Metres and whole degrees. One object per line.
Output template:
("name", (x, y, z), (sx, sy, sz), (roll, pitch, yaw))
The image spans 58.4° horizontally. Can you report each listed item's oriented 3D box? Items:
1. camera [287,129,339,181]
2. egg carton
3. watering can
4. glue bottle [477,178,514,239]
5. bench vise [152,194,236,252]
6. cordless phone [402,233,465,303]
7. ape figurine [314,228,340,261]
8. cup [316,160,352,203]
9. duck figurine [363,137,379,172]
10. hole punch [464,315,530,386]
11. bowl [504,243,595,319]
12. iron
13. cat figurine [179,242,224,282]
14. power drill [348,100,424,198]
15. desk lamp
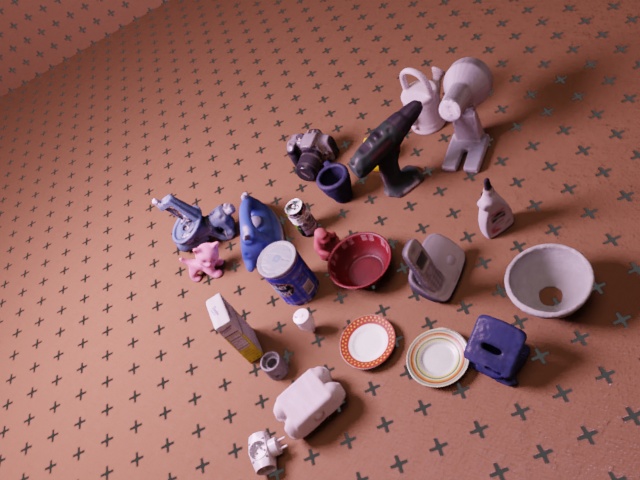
("camera", (-0.037, -0.245, 1.652), (0.142, 0.101, 0.137), (3, 57, 29))
("egg carton", (-0.022, 0.344, 1.209), (0.150, 0.070, 0.107), (-41, 47, -7))
("watering can", (0.272, -0.391, 1.539), (0.100, 0.195, 0.173), (6, 59, 31))
("glue bottle", (0.377, -0.077, 1.255), (0.078, 0.174, 0.037), (-37, 47, -3))
("bench vise", (-0.350, -0.074, 1.601), (0.207, 0.220, 0.121), (-35, 47, 0))
("cordless phone", (0.238, 0.035, 1.233), (0.093, 0.186, 0.148), (9, 60, 33))
("ape figurine", (0.013, 0.005, 1.438), (0.075, 0.092, 0.078), (21, 67, 37))
("cup", (0.044, -0.153, 1.542), (0.091, 0.095, 0.117), (-27, 47, 7))
("duck figurine", (0.143, -0.246, 1.568), (0.077, 0.086, 0.104), (-35, 47, 0))
("hole punch", (0.341, 0.213, 1.106), (0.108, 0.091, 0.101), (22, 68, 38))
("bowl", (0.460, 0.094, 1.147), (0.167, 0.075, 0.167), (-14, 50, 18))
("iron", (-0.179, -0.048, 1.546), (0.118, 0.142, 0.258), (-23, 48, 11))
("cat figurine", (-0.320, 0.051, 1.559), (0.127, 0.118, 0.067), (-13, 50, 18))
("power drill", (0.186, -0.214, 1.437), (0.230, 0.209, 0.075), (-38, 47, -4))
("desk lamp", (0.358, -0.311, 1.419), (0.117, 0.214, 0.203), (6, 59, 31))
